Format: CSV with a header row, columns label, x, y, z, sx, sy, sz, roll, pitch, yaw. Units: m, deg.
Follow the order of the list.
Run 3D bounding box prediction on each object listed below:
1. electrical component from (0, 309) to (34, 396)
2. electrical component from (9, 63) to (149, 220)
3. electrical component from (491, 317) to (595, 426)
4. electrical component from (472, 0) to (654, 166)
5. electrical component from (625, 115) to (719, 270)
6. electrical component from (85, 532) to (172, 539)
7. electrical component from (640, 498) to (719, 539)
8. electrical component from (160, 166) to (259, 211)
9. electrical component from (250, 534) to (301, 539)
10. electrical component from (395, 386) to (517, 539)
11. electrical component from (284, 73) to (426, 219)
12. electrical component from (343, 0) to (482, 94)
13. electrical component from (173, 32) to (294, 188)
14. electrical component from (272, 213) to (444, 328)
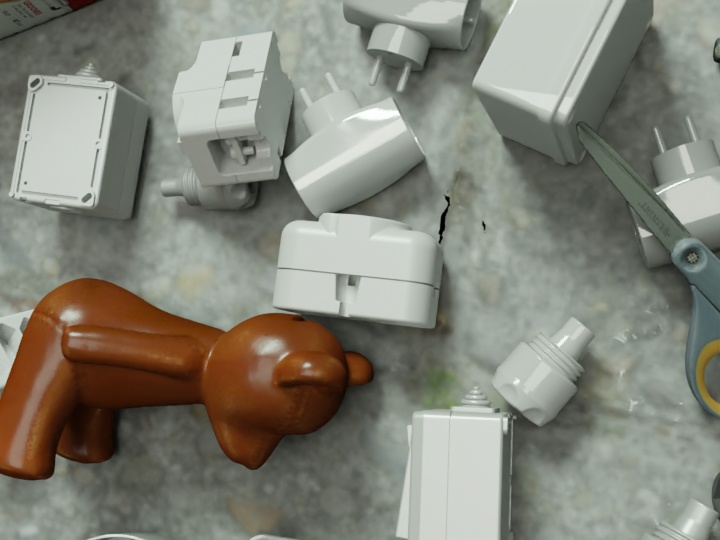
label,x,y,z,sx,sy,sz,roll,pitch,yaw
electrical component,-0.240,0.069,0.696,0.077,0.066,0.047,-42,75,35
electrical component,-0.177,-0.084,0.696,0.062,0.061,0.096,8,86,15
electrical component,0.109,0.056,0.623,0.043,0.043,0.062,41,93,14
electrical component,0.117,-0.126,0.608,0.056,0.109,0.108,27,90,17
electrical component,0.190,-0.049,0.615,0.077,0.044,0.079,-18,80,11
electrical component,-0.144,0.209,0.654,0.099,0.064,0.099,-1,84,13
electrical component,0.176,0.157,0.596,0.048,0.048,0.062,29,87,14
electrical component,-0.098,-0.054,0.688,0.061,0.035,0.035,-3,83,16
electrical component,-0.022,0.203,0.630,0.113,0.057,0.078,6,85,13
electrical component,0.056,0.115,0.619,0.061,0.062,0.096,1,84,13
electrical component,-0.011,-0.084,0.667,0.077,0.043,0.079,-29,78,9
electrical component,0.027,-0.149,0.665,0.077,0.043,0.079,17,88,14
electrical component,-0.079,-0.099,0.661,0.056,0.050,0.089,-6,47,12
electrical component,0.000,0.000,0.649,0.095,0.054,0.059,6,85,14
